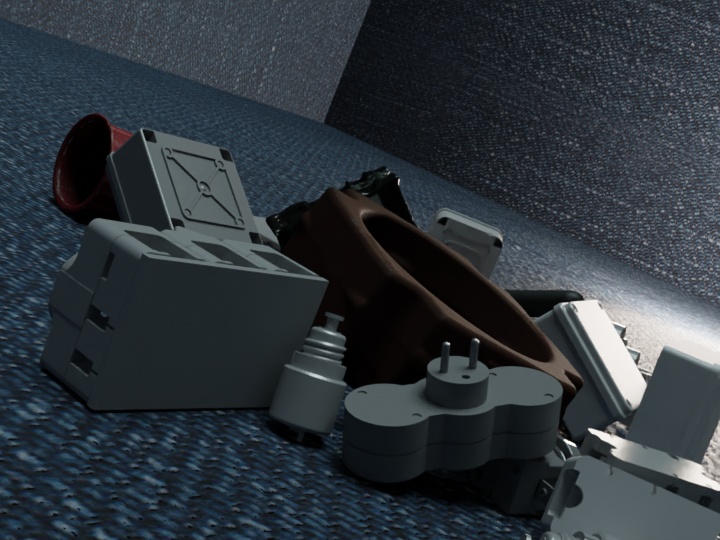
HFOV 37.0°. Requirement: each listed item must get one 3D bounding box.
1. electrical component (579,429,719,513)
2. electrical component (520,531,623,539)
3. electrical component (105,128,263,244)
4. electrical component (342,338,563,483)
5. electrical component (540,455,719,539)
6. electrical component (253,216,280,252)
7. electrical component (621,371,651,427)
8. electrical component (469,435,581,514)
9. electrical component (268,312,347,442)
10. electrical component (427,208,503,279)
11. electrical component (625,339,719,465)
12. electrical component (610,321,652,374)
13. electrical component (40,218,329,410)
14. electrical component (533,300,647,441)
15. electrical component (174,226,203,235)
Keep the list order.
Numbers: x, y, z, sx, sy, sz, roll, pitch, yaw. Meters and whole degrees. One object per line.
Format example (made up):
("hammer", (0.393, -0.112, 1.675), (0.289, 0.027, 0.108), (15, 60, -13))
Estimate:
("electrical component", (0.184, 0.149, 0.701), (0.089, 0.055, 0.050), (19, 10, -16))
("electrical component", (0.121, 0.157, 0.567), (0.078, 0.040, 0.040), (21, 10, -5))
("electrical component", (-0.151, -0.056, 0.925), (0.109, 0.056, 0.108), (9, 53, -51))
("electrical component", (0.057, 0.075, 0.640), (0.138, 0.073, 0.052), (-5, 23, -21))
("electrical component", (0.156, 0.147, 0.622), (0.089, 0.050, 0.055), (24, -9, 7))
("electrical component", (-0.082, -0.013, 1.005), (0.100, 0.048, 0.100), (28, 11, 30))
("electrical component", (0.286, 0.130, 1.016), (0.057, 0.058, 0.078), (16, 0, -30))
("electrical component", (0.109, 0.128, 0.685), (0.055, 0.048, 0.066), (7, 16, -31))
("electrical component", (-0.027, 0.064, 0.652), (0.040, 0.078, 0.040), (18, -4, 1))
("electrical component", (0.099, -0.001, 1.150), (0.078, 0.113, 0.057), (22, 13, -1))
("electrical component", (0.266, 0.118, 0.894), (0.056, 0.108, 0.109), (24, 10, 24))
("electrical component", (0.254, 0.092, 1.066), (0.074, 0.052, 0.138), (22, -12, 22))
("electrical component", (-0.101, 0.028, 0.631), (0.062, 0.089, 0.150), (29, 12, 35))
("electrical component", (0.197, 0.084, 0.935), (0.108, 0.056, 0.109), (63, 23, 13))
("electrical component", (-0.107, 0.011, 0.825), (0.100, 0.048, 0.099), (20, 10, -15))
